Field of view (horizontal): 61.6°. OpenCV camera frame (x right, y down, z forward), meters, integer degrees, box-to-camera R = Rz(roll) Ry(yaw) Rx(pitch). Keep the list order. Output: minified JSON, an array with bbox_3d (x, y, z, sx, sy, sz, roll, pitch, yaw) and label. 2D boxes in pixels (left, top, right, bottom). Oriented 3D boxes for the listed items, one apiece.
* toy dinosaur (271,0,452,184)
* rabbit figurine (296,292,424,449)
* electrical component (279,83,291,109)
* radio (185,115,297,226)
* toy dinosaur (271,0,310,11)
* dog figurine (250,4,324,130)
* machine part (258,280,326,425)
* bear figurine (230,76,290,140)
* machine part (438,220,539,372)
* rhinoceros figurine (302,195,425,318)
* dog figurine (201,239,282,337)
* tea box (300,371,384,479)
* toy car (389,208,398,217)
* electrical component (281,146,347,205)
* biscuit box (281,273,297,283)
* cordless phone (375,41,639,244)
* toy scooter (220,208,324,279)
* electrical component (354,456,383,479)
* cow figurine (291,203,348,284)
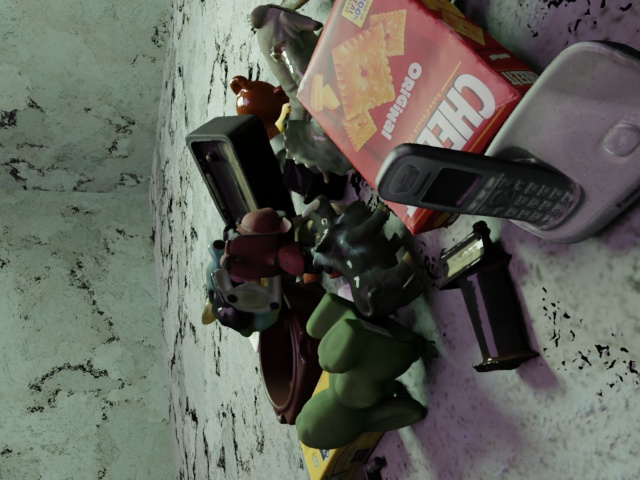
[{"bbox_3d":[0.063,-0.206,0.642,0.405,0.131,0.192,-32,77,54],"label":"toy dinosaur"},{"bbox_3d":[0.038,0.168,0.635,0.170,0.159,0.121,-64,27,10],"label":"rabbit figurine"},{"bbox_3d":[-0.040,-0.279,0.952,0.102,0.045,0.078,-115,33,-44],"label":"electrical component"},{"bbox_3d":[-0.124,-0.089,0.885,0.131,0.073,0.229,14,134,41],"label":"radio"},{"bbox_3d":[0.029,-0.422,0.735,0.471,0.105,0.198,-28,56,54],"label":"toy dinosaur"},{"bbox_3d":[-0.042,-0.240,0.812,0.121,0.172,0.190,-110,36,-60],"label":"dog figurine"},{"bbox_3d":[-0.037,0.185,0.891,0.202,0.087,0.200,-127,43,-52],"label":"machine part"},{"bbox_3d":[-0.111,-0.182,0.935,0.195,0.120,0.132,120,159,-67],"label":"bear figurine"},{"bbox_3d":[0.156,0.058,0.514,0.084,0.039,0.139,-48,45,46],"label":"machine part"},{"bbox_3d":[0.046,0.013,0.651,0.190,0.112,0.073,59,-178,39],"label":"rhinoceros figurine"},{"bbox_3d":[-0.142,0.106,0.903,0.219,0.108,0.192,114,147,-49],"label":"dog figurine"},{"bbox_3d":[0.028,0.264,0.763,0.098,0.068,0.169,-115,35,-45],"label":"tea box"},{"bbox_3d":[0.112,-0.113,0.588,0.074,0.056,0.201,-117,36,-46],"label":"toy car"},{"bbox_3d":[-0.021,-0.105,0.842,0.119,0.075,0.047,41,129,38],"label":"electrical component"},{"bbox_3d":[-0.098,0.009,1.007,0.203,0.063,0.059,-124,39,-54],"label":"biscuit box"},{"bbox_3d":[0.139,-0.070,0.369,0.146,0.184,0.089,117,149,-46],"label":"cordless phone"},{"bbox_3d":[-0.085,0.008,0.748,0.184,0.135,0.075,37,130,56],"label":"toy scooter"},{"bbox_3d":[0.067,0.334,0.730,0.094,0.021,0.063,115,146,-46],"label":"electrical component"},{"bbox_3d":[-0.002,-0.002,0.815,0.195,0.085,0.127,143,118,-64],"label":"cow figurine"}]
